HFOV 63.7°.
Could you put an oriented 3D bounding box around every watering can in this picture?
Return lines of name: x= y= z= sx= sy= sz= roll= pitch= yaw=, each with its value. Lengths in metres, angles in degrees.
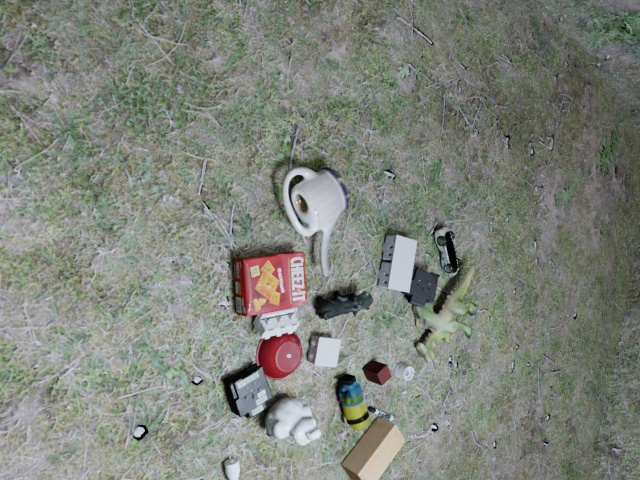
watering can: x=0.005 y=-0.080 z=1.598 sx=0.228 sy=0.104 sz=0.343 roll=-37 pitch=110 yaw=-32

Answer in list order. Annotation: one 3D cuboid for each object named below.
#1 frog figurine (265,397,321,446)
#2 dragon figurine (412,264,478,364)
frog figurine: x=-0.078 y=0.531 z=1.497 sx=0.138 sy=0.159 sz=0.122 roll=-10 pitch=95 yaw=-36
dragon figurine: x=0.459 y=0.261 z=1.940 sx=0.241 sy=0.121 sz=0.414 roll=20 pitch=77 yaw=-27
